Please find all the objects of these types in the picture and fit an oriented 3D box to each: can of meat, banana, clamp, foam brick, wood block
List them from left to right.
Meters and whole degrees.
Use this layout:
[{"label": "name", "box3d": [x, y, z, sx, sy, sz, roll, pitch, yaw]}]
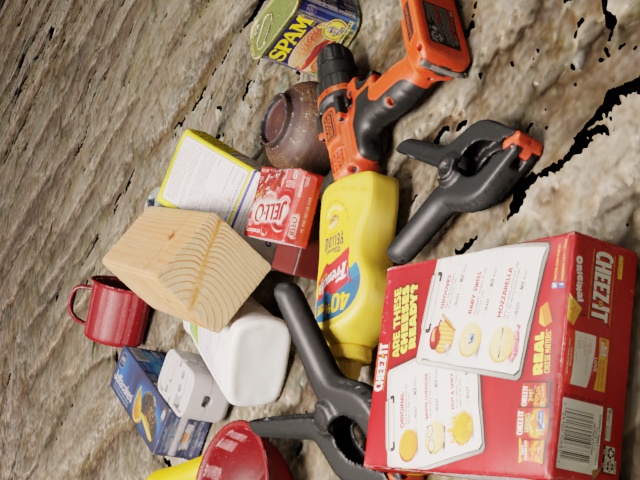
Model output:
[{"label": "wood block", "box3d": [-0.150, 0.026, 1.150, 0.090, 0.090, 0.206, -51, 22, -14]}, {"label": "banana", "box3d": [-0.145, 0.258, 1.176, 0.069, 0.037, 0.198, -42, 9, -37]}, {"label": "can of meat", "box3d": [-0.016, -0.231, 1.166, 0.102, 0.083, 0.057, -46, 40, 41]}, {"label": "foam brick", "box3d": [-0.007, 0.001, 1.073, 0.051, 0.052, 0.078, 8, 83, 61]}, {"label": "clamp", "box3d": [0.008, 0.157, 0.934, 0.210, 0.036, 0.165, 43, 130, 36]}, {"label": "clamp", "box3d": [0.113, -0.044, 0.898, 0.172, 0.039, 0.120, -15, 65, 57]}]

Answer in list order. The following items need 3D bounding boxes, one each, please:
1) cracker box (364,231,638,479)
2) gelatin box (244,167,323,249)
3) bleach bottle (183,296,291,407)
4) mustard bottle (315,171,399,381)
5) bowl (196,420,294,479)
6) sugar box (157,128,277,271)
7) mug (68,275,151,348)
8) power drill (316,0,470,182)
[{"label": "cracker box", "box3d": [0.126, 0.093, 0.779, 0.214, 0.072, 0.164, -16, 62, 58]}, {"label": "gelatin box", "box3d": [-0.037, -0.033, 1.053, 0.089, 0.030, 0.073, 11, 85, 61]}, {"label": "bleach bottle", "box3d": [-0.109, 0.088, 1.192, 0.251, 0.068, 0.102, -139, 54, -60]}, {"label": "mustard bottle", "box3d": [0.031, 0.039, 0.982, 0.096, 0.058, 0.191, -25, 56, 55]}, {"label": "bowl", "box3d": [-0.070, 0.262, 1.053, 0.162, 0.055, 0.162, -35, 48, 49]}, {"label": "sugar box", "box3d": [-0.093, -0.045, 1.176, 0.176, 0.048, 0.093, 31, 106, 27]}, {"label": "mug", "box3d": [-0.286, 0.096, 1.455, 0.093, 0.117, 0.081, -123, 45, -82]}, {"label": "power drill", "box3d": [0.060, -0.163, 1.032, 0.188, 0.057, 0.184, -48, 42, 44]}]
